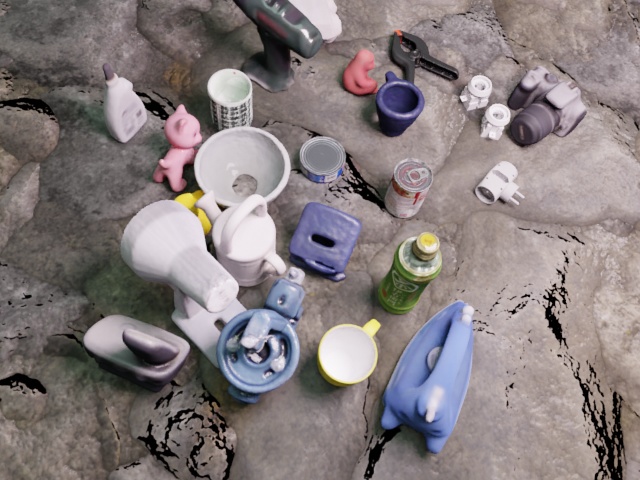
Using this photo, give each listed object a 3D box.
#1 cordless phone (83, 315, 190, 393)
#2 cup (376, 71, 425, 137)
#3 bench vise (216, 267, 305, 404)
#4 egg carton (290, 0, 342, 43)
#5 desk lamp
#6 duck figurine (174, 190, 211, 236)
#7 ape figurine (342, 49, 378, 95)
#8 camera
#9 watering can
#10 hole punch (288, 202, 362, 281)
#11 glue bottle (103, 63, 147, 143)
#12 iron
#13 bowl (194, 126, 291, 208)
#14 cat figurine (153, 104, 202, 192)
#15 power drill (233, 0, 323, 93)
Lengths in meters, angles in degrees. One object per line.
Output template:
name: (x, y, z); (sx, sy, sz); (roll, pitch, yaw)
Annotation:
cordless phone: (-0.273, 0.144, 0.825); (0.147, 0.185, 0.094); (18, 65, 4)
cup: (0.142, -0.255, 1.102); (0.092, 0.095, 0.117); (-12, 67, -11)
bench vise: (-0.086, 0.121, 0.834); (0.121, 0.220, 0.207); (7, 64, -2)
egg carton: (-0.033, -0.458, 1.195); (0.150, 0.069, 0.107); (-10, 66, -10)
desk lamp: (-0.184, 0.064, 0.855); (0.203, 0.213, 0.118); (43, 69, 14)
duck figurine: (-0.224, -0.049, 0.975); (0.077, 0.086, 0.105); (26, 65, 7)
ape figurine: (0.084, -0.338, 1.137); (0.076, 0.092, 0.078); (2, 65, -4)
camera: (0.432, -0.261, 1.128); (0.137, 0.101, 0.143); (-36, 73, -19)
watering can: (-0.126, -0.009, 0.906); (0.172, 0.194, 0.101); (18, 65, 4)
hole punch: (0.009, 0.003, 0.970); (0.108, 0.091, 0.101); (21, 65, 5)
glue bottle: (-0.354, -0.249, 1.009); (0.037, 0.173, 0.078); (31, 66, 10)
iron: (0.190, 0.181, 0.875); (0.118, 0.141, 0.258); (25, 65, 7)
bowl: (-0.136, -0.115, 1.021); (0.167, 0.075, 0.167); (2, 65, -4)
cat figurine: (-0.251, -0.169, 1.011); (0.067, 0.118, 0.128); (21, 65, 5)
power drill: (-0.102, -0.387, 1.078); (0.229, 0.208, 0.076); (32, 66, 10)
